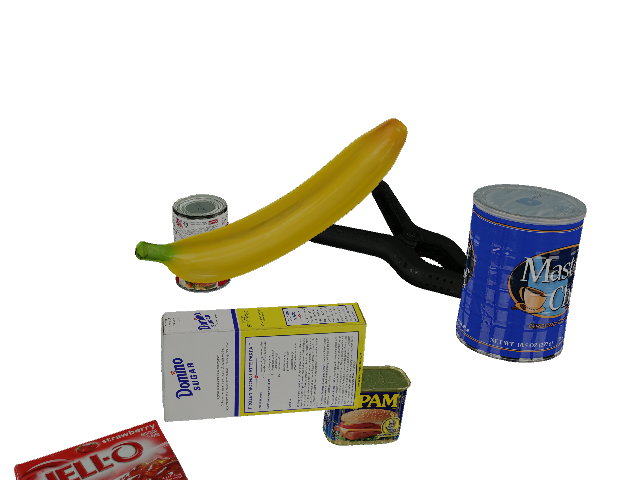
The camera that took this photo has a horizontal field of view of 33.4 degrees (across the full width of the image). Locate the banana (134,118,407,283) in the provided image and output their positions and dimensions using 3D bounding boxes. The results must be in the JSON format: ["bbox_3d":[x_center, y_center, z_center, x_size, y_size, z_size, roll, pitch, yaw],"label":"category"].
[{"bbox_3d":[-0.025,-0.017,0.727,0.198,0.037,0.069,-28,-20,1],"label":"banana"}]

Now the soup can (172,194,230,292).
[{"bbox_3d":[-0.145,0.003,1.299,0.068,0.102,0.068,0,26,0],"label":"soup can"}]

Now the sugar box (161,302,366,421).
[{"bbox_3d":[-0.051,0.106,0.941,0.176,0.093,0.048,0,26,-8],"label":"sugar box"}]

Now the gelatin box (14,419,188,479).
[{"bbox_3d":[-0.124,0.144,0.611,0.089,0.030,0.073,-15,27,-19],"label":"gelatin box"}]

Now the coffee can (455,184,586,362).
[{"bbox_3d":[0.185,0.029,0.996,0.103,0.140,0.103,4,19,-2],"label":"coffee can"}]

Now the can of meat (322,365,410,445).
[{"bbox_3d":[0.056,0.208,1.343,0.102,0.084,0.057,1,22,-16],"label":"can of meat"}]

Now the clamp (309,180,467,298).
[{"bbox_3d":[0.092,0.008,1.258,0.210,0.036,0.164,38,42,26],"label":"clamp"}]
